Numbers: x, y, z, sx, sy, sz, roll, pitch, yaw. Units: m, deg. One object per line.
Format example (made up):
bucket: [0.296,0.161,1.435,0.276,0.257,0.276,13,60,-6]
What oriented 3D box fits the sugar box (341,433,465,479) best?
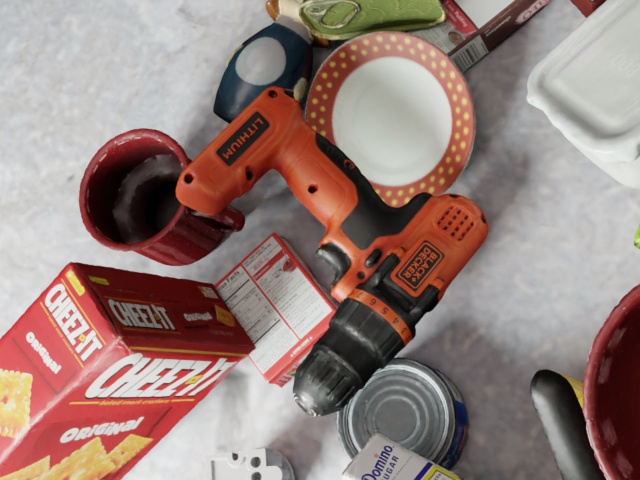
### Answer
sugar box: [0.097,0.191,0.633,0.176,0.093,0.048,20,50,32]

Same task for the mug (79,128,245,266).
mug: [-0.110,-0.025,0.800,0.117,0.081,0.093,9,79,23]

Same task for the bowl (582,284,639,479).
bowl: [0.226,0.085,0.575,0.162,0.055,0.162,0,90,19]

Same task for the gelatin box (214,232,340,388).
gelatin box: [-0.031,0.050,0.778,0.073,0.030,0.089,-43,65,7]

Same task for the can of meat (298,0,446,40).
can of meat: [0.038,-0.197,0.761,0.102,0.057,0.084,-4,71,22]

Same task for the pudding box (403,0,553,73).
pudding box: [0.102,-0.181,0.784,0.113,0.039,0.090,-38,65,6]

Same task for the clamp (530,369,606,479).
clamp: [0.162,0.190,0.638,0.210,0.036,0.165,47,139,9]

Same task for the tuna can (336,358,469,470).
tuna can: [0.055,0.123,0.722,0.086,0.033,0.086,-6,74,20]

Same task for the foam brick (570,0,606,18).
foam brick: [0.191,-0.198,0.747,0.053,0.051,0.078,-36,67,7]

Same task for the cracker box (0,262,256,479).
cracker box: [-0.167,0.117,0.723,0.214,0.164,0.072,-45,67,15]

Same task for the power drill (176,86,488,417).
power drill: [-0.005,0.001,0.722,0.187,0.057,0.184,40,70,5]

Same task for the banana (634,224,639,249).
banana: [0.280,-0.058,0.667,0.198,0.037,0.069,-34,33,19]

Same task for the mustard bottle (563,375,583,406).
mustard bottle: [0.219,0.143,0.638,0.192,0.058,0.096,36,107,26]
